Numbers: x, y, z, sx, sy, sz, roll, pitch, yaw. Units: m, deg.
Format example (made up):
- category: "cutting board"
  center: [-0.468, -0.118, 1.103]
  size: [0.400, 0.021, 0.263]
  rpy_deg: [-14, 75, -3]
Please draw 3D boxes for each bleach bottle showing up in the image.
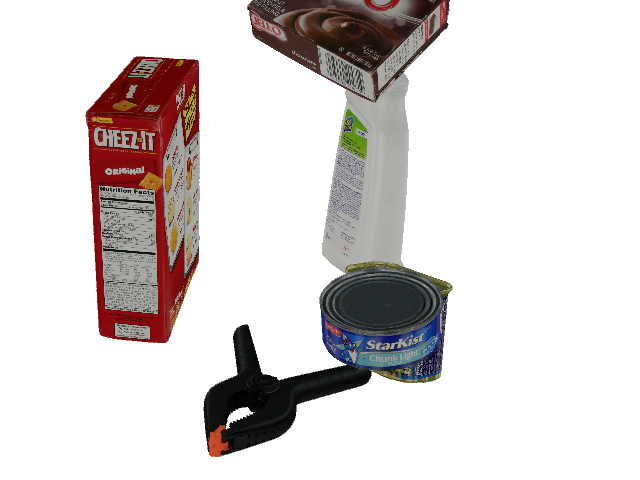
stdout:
- category: "bleach bottle"
  center: [0.058, -0.088, 1.157]
  size: [0.067, 0.251, 0.103]
  rpy_deg: [-6, 24, -32]

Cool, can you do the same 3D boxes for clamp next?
- category: "clamp"
  center: [-0.048, 0.158, 1.099]
  size: [0.165, 0.036, 0.209]
  rpy_deg: [11, 27, 15]

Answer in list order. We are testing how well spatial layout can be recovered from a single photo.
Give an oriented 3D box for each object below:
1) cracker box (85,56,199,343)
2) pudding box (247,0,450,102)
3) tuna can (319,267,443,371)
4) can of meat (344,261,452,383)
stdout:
- category: "cracker box"
  center: [-0.156, -0.040, 0.964]
  size: [0.072, 0.214, 0.164]
  rpy_deg: [4, 26, 3]
- category: "pudding box"
  center: [0.020, -0.157, 0.747]
  size: [0.114, 0.090, 0.039]
  rpy_deg: [33, -23, 21]
- category: "tuna can"
  center: [0.043, 0.054, 0.746]
  size: [0.086, 0.034, 0.086]
  rpy_deg: [-3, 28, 1]
- category: "can of meat"
  center: [0.065, 0.072, 0.945]
  size: [0.057, 0.084, 0.102]
  rpy_deg: [-8, 17, -37]
